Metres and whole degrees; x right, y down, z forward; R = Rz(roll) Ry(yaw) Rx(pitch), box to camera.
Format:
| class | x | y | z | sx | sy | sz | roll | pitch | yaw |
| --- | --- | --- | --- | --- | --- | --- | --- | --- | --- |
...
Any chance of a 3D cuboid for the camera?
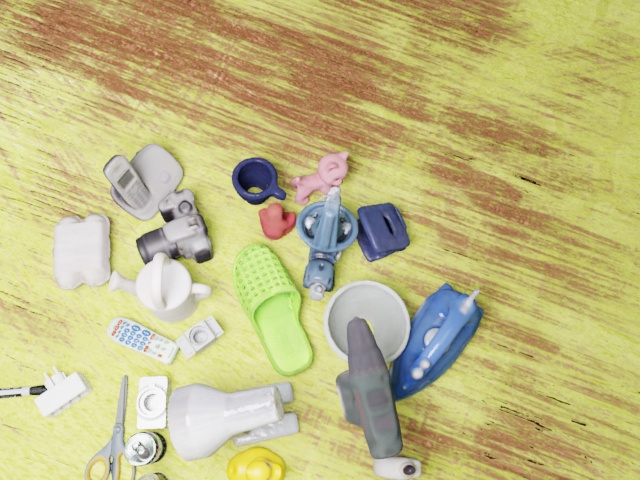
| class | x | y | z | sx | sy | sz | roll | pitch | yaw |
| --- | --- | --- | --- | --- | --- | --- | --- | --- | --- |
| camera | -0.292 | -0.016 | 1.122 | 0.137 | 0.101 | 0.143 | -22 | 75 | -11 |

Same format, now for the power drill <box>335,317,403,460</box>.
| class | x | y | z | sx | sy | sz | roll | pitch | yaw |
| --- | --- | --- | --- | --- | --- | --- | --- | --- | --- |
| power drill | 0.079 | 0.262 | 1.005 | 0.076 | 0.208 | 0.229 | -14 | 73 | -9 |

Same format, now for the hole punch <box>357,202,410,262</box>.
| class | x | y | z | sx | sy | sz | roll | pitch | yaw |
| --- | --- | --- | --- | --- | --- | --- | --- | --- | --- |
| hole punch | 0.128 | -0.024 | 1.166 | 0.101 | 0.091 | 0.108 | -20 | 74 | -11 |

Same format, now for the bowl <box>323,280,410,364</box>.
| class | x | y | z | sx | sy | sz | roll | pitch | yaw |
| --- | --- | --- | --- | --- | --- | --- | --- | --- | --- |
| bowl | 0.086 | 0.166 | 1.108 | 0.167 | 0.075 | 0.167 | 2 | 72 | -4 |

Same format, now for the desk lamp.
| class | x | y | z | sx | sy | sz | roll | pitch | yaw |
| --- | --- | --- | --- | --- | --- | --- | --- | --- | --- |
| desk lamp | -0.139 | 0.294 | 0.973 | 0.203 | 0.213 | 0.118 | -10 | 73 | -8 |

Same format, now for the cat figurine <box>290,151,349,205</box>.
| class | x | y | z | sx | sy | sz | roll | pitch | yaw |
| --- | --- | --- | --- | --- | --- | --- | --- | --- | --- |
| cat figurine | 0.005 | -0.134 | 1.178 | 0.128 | 0.118 | 0.067 | -18 | 74 | -10 |

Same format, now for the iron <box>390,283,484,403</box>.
| class | x | y | z | sx | sy | sz | roll | pitch | yaw |
| --- | --- | --- | --- | --- | --- | --- | --- | --- | --- |
| iron | 0.216 | 0.197 | 1.074 | 0.118 | 0.141 | 0.258 | 36 | 72 | 7 |

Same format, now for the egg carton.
| class | x | y | z | sx | sy | sz | roll | pitch | yaw |
| --- | --- | --- | --- | --- | --- | --- | --- | --- | --- |
| egg carton | -0.460 | 0.022 | 1.111 | 0.107 | 0.069 | 0.150 | -6 | 72 | -7 |

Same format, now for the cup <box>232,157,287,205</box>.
| class | x | y | z | sx | sy | sz | roll | pitch | yaw |
| --- | --- | --- | --- | --- | --- | --- | --- | --- | --- |
| cup | -0.120 | -0.104 | 1.169 | 0.117 | 0.095 | 0.092 | 29 | 72 | 5 |

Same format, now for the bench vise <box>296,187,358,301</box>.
| class | x | y | z | sx | sy | sz | roll | pitch | yaw |
| --- | --- | --- | --- | --- | --- | --- | --- | --- | --- |
| bench vise | 0.022 | 0.002 | 1.080 | 0.121 | 0.220 | 0.207 | -8 | 72 | -7 |

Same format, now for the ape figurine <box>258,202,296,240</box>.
| class | x | y | z | sx | sy | sz | roll | pitch | yaw |
| --- | --- | --- | --- | --- | --- | --- | --- | --- | --- |
| ape figurine | -0.089 | -0.045 | 1.154 | 0.077 | 0.092 | 0.076 | 27 | 72 | 4 |

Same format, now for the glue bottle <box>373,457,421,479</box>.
| class | x | y | z | sx | sy | sz | roll | pitch | yaw |
| --- | --- | --- | --- | --- | --- | --- | --- | --- | --- |
| glue bottle | 0.141 | 0.393 | 0.985 | 0.078 | 0.173 | 0.037 | 1 | 71 | -4 |

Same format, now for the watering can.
| class | x | y | z | sx | sy | sz | roll | pitch | yaw |
| --- | --- | --- | --- | --- | --- | --- | --- | --- | --- |
| watering can | -0.289 | 0.086 | 1.039 | 0.173 | 0.194 | 0.101 | -17 | 74 | -10 |

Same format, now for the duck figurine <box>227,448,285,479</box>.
| class | x | y | z | sx | sy | sz | roll | pitch | yaw |
| --- | --- | --- | --- | --- | --- | --- | --- | --- | --- |
| duck figurine | -0.113 | 0.406 | 1.005 | 0.104 | 0.086 | 0.077 | 4 | 71 | -3 |

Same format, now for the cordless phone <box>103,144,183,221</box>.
| class | x | y | z | sx | sy | sz | roll | pitch | yaw |
| --- | --- | --- | --- | --- | --- | --- | --- | --- | --- |
| cordless phone | -0.347 | -0.133 | 1.111 | 0.094 | 0.185 | 0.148 | 29 | 72 | 5 |
